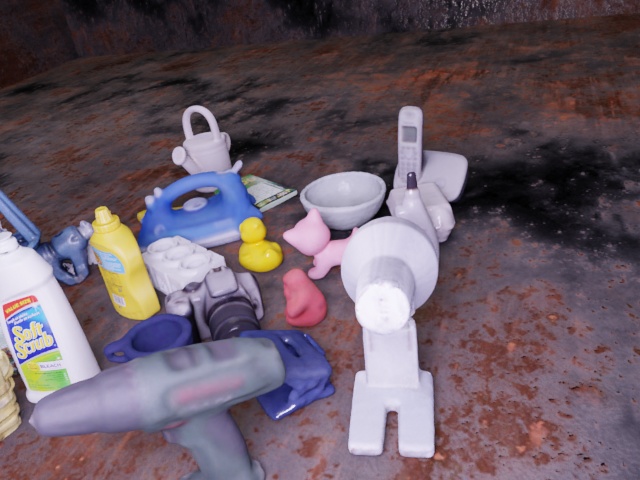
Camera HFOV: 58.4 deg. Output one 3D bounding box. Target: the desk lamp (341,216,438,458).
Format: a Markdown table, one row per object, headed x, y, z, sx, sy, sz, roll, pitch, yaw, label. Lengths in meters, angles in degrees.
| x | y | z | sx | sy | sz | roll | pitch | yaw | label |
| --- | --- | --- | --- | --- | --- | --- | --- | --- | --- |
| 0.083 | 0.103 | 0.669 | 0.117 | 0.214 | 0.203 | -4 | 30 | 10 | desk lamp |

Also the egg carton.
| x | y | z | sx | sy | sz | roll | pitch | yaw | label |
| --- | --- | --- | --- | --- | --- | --- | --- | --- | --- |
| 0.183 | -0.050 | 1.048 | 0.107 | 0.069 | 0.150 | -10 | 30 | -1 | egg carton |

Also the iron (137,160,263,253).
| x | y | z | sx | sy | sz | roll | pitch | yaw | label |
| --- | --- | --- | --- | --- | --- | --- | --- | --- | --- |
| -0.250 | -0.064 | 1.122 | 0.258 | 0.142 | 0.118 | -16 | 31 | -11 | iron |

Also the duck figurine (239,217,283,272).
| x | y | z | sx | sy | sz | roll | pitch | yaw | label |
| --- | --- | --- | --- | --- | --- | --- | --- | --- | --- |
| -0.112 | 0.002 | 1.025 | 0.078 | 0.086 | 0.104 | -25 | 33 | -25 | duck figurine |

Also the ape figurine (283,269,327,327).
| x | y | z | sx | sy | sz | roll | pitch | yaw | label |
| --- | --- | --- | --- | --- | --- | --- | --- | --- | --- |
| -0.031 | 0.083 | 0.858 | 0.076 | 0.092 | 0.078 | 5 | 33 | 23 | ape figurine |

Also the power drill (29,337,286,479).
| x | y | z | sx | sy | sz | roll | pitch | yaw | label |
| --- | --- | --- | --- | --- | --- | --- | --- | --- | --- |
| -0.136 | 0.196 | 0.576 | 0.230 | 0.209 | 0.075 | -22 | 32 | -20 | power drill |

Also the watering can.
| x | y | z | sx | sy | sz | roll | pitch | yaw | label |
| --- | --- | --- | --- | --- | --- | --- | --- | --- | --- |
| -0.269 | -0.214 | 1.331 | 0.100 | 0.194 | 0.173 | -3 | 30 | 10 | watering can |

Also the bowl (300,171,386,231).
| x | y | z | sx | sy | sz | roll | pitch | yaw | label |
| --- | --- | --- | --- | --- | --- | --- | --- | --- | --- |
| 0.048 | -0.066 | 1.108 | 0.167 | 0.075 | 0.167 | -7 | 30 | 4 | bowl |

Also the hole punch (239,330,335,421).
| x | y | z | sx | sy | sz | roll | pitch | yaw | label |
| --- | --- | --- | --- | --- | --- | --- | --- | --- | --- |
| -0.043 | 0.155 | 0.737 | 0.101 | 0.091 | 0.108 | -21 | 32 | -20 | hole punch |

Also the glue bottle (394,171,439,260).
| x | y | z | sx | sy | sz | roll | pitch | yaw | label |
| --- | --- | --- | --- | --- | --- | --- | --- | --- | --- |
| 0.150 | -0.030 | 0.919 | 0.078 | 0.173 | 0.037 | -8 | 30 | 3 | glue bottle |

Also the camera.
| x | y | z | sx | sy | sz | roll | pitch | yaw | label |
| --- | --- | --- | --- | --- | --- | --- | --- | --- | --- |
| -0.148 | 0.110 | 0.835 | 0.143 | 0.101 | 0.136 | -17 | 31 | -13 | camera |

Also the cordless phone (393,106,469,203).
| x | y | z | sx | sy | sz | roll | pitch | yaw | label |
| --- | --- | --- | --- | --- | --- | --- | --- | --- | --- |
| 0.215 | -0.169 | 1.126 | 0.147 | 0.185 | 0.094 | 9 | 35 | 28 | cordless phone |

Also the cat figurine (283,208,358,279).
| x | y | z | sx | sy | sz | roll | pitch | yaw | label |
| --- | --- | --- | --- | --- | --- | --- | --- | --- | --- |
| 0.009 | 0.003 | 0.957 | 0.127 | 0.118 | 0.067 | -1 | 31 | 15 | cat figurine |

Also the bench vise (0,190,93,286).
| x | y | z | sx | sy | sz | roll | pitch | yaw | label |
| --- | --- | --- | --- | --- | --- | --- | --- | --- | --- |
| -0.525 | -0.011 | 1.028 | 0.208 | 0.220 | 0.121 | -31 | 36 | -32 | bench vise |

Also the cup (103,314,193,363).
| x | y | z | sx | sy | sz | roll | pitch | yaw | label |
| --- | --- | --- | --- | --- | --- | --- | --- | --- | --- |
| -0.220 | 0.164 | 0.768 | 0.118 | 0.095 | 0.091 | -12 | 30 | -5 | cup |
